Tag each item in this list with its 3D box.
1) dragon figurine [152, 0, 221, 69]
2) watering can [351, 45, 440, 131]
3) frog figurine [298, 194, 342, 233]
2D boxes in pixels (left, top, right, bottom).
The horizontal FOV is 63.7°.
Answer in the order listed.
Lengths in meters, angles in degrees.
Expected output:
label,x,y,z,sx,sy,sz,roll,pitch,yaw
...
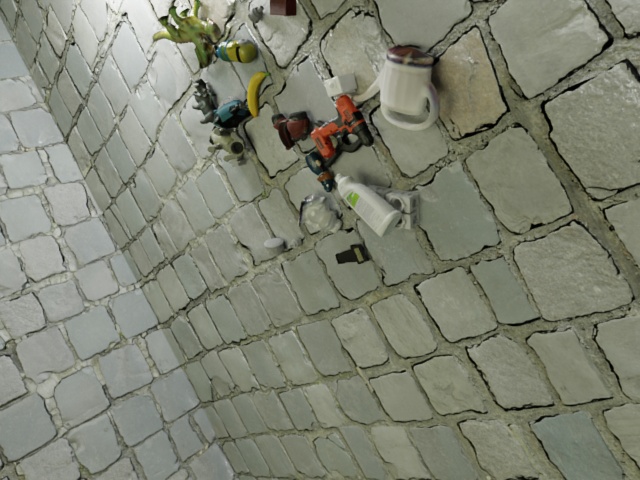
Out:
label,x,y,z,sx,sy,sz,roll,pitch,yaw
dragon figurine,-0.524,-0.798,2.060,0.407,0.124,0.241,-14,107,49
watering can,0.211,-0.445,1.479,0.352,0.105,0.219,35,131,41
frog figurine,0.006,-0.094,1.877,0.159,0.125,0.135,12,115,0
